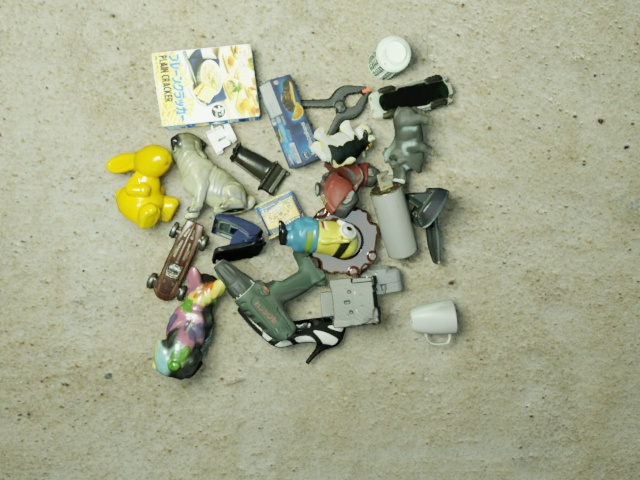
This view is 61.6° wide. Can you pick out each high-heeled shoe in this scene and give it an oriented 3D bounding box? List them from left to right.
[{"bbox_3d":[-0.059,0.187,1.264,0.248,0.086,0.145,37,89,-15],"label":"high-heeled shoe"}]

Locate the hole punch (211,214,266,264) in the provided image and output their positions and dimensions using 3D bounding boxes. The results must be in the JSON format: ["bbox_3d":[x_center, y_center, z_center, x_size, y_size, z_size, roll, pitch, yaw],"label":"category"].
[{"bbox_3d":[-0.189,-0.006,1.208,0.116,0.142,0.092,-6,71,-19],"label":"hole punch"}]

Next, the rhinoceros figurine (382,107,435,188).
[{"bbox_3d":[0.200,-0.210,1.229,0.112,0.073,0.190,-7,121,-11],"label":"rhinoceros figurine"}]

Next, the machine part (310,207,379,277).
[{"bbox_3d":[0.055,0.001,1.269,0.179,0.056,0.179,0,95,-6],"label":"machine part"}]

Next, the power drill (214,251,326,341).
[{"bbox_3d":[-0.098,0.093,1.205,0.207,0.086,0.232,-38,97,-35],"label":"power drill"}]

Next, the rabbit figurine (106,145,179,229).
[{"bbox_3d":[-0.376,-0.135,1.170,0.162,0.122,0.173,37,120,19],"label":"rabbit figurine"}]

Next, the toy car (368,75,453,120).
[{"bbox_3d":[0.213,-0.331,1.253,0.202,0.056,0.073,-14,91,-6],"label":"toy car"}]

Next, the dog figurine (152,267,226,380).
[{"bbox_3d":[-0.283,0.174,1.192,0.108,0.191,0.219,21,109,-2],"label":"dog figurine"}]

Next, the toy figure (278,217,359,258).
[{"bbox_3d":[-0.003,-0.006,1.193,0.180,0.089,0.082,1,56,-10],"label":"toy figure"}]

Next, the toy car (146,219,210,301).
[{"bbox_3d":[-0.322,0.050,1.218,0.089,0.053,0.202,27,106,-6],"label":"toy car"}]

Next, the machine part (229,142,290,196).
[{"bbox_3d":[-0.145,-0.166,1.238,0.139,0.039,0.084,37,96,-10],"label":"machine part"}]

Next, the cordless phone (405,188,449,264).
[{"bbox_3d":[0.259,-0.028,1.243,0.089,0.146,0.184,-10,95,3],"label":"cordless phone"}]

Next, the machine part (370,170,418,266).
[{"bbox_3d":[0.172,-0.045,1.246,0.079,0.079,0.243,-22,115,-4],"label":"machine part"}]

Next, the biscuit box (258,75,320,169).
[{"bbox_3d":[-0.067,-0.264,1.215,0.063,0.059,0.202,-28,101,-34],"label":"biscuit box"}]

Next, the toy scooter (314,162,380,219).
[{"bbox_3d":[0.046,-0.137,1.227,0.135,0.075,0.184,37,55,4],"label":"toy scooter"}]

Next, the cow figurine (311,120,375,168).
[{"bbox_3d":[0.068,-0.213,1.202,0.167,0.068,0.098,-22,59,-35],"label":"cow figurine"}]

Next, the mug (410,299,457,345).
[{"bbox_3d":[0.274,0.201,1.309,0.107,0.081,0.109,-4,102,5],"label":"mug"}]

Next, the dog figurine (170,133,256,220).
[{"bbox_3d":[-0.240,-0.151,1.201,0.172,0.121,0.190,-3,82,-30],"label":"dog figurine"}]

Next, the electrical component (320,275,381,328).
[{"bbox_3d":[0.069,0.143,1.234,0.134,0.058,0.115,-9,81,13],"label":"electrical component"}]
